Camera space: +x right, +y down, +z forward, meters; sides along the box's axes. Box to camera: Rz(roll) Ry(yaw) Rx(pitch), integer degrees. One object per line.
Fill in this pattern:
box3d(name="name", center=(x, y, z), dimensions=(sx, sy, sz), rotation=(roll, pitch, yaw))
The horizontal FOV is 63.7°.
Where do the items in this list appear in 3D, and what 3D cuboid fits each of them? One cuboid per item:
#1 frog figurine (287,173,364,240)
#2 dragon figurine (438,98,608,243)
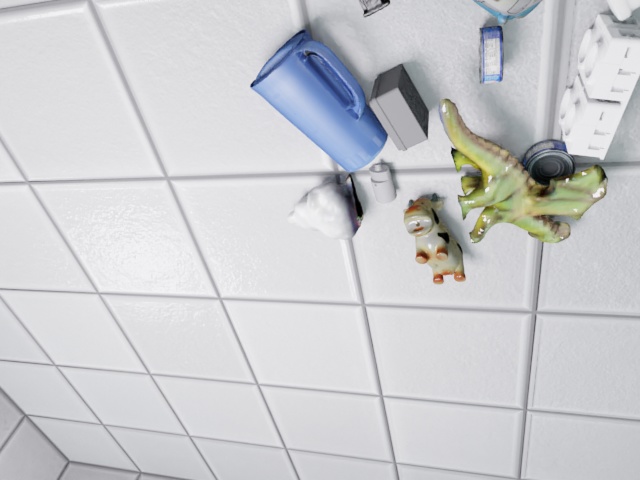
box3d(name="frog figurine", center=(0.003, -0.054, 1.064), dimensions=(0.159, 0.125, 0.135), rotation=(-14, 145, 13))
box3d(name="dragon figurine", center=(0.354, -0.101, 0.882), dimensions=(0.242, 0.125, 0.402), rotation=(-4, 148, 23))
